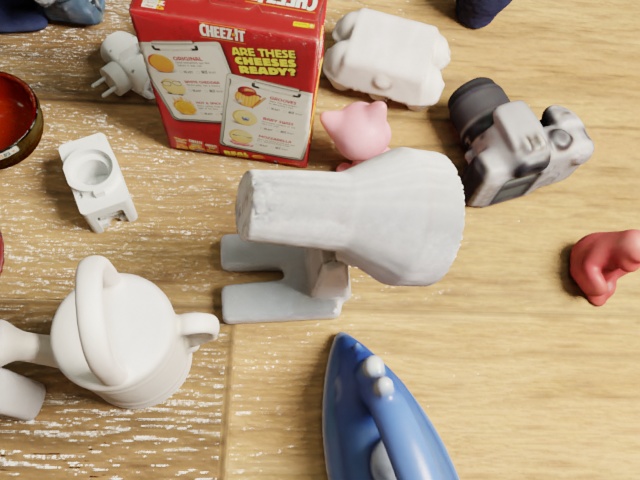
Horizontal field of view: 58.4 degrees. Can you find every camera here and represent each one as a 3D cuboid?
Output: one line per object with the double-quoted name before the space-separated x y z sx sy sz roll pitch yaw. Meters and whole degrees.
"camera" 0.218 -0.127 0.656 0.143 0.101 0.136 -17 69 -12

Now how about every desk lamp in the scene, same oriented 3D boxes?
"desk lamp" 0.005 0.002 0.520 0.203 0.213 0.118 -4 67 -6

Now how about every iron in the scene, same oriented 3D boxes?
"iron" 0.064 0.184 0.485 0.119 0.141 0.258 -16 69 -11

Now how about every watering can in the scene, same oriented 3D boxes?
"watering can" -0.177 0.082 0.479 0.173 0.194 0.101 -27 71 -15

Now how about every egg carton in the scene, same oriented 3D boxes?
"egg carton" 0.082 -0.219 0.702 0.150 0.069 0.107 15 66 2

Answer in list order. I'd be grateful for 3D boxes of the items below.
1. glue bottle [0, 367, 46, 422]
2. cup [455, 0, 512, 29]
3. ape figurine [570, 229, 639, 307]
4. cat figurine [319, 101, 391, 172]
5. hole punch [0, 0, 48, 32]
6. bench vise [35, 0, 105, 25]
"glue bottle" -0.291 0.116 0.466 0.078 0.173 0.037 9 66 -1
"cup" 0.219 -0.337 0.752 0.091 0.095 0.118 30 67 9
"ape figurine" 0.313 0.019 0.606 0.078 0.092 0.076 -13 68 -10
"cat figurine" 0.061 -0.098 0.621 0.127 0.118 0.067 37 69 11
"hole punch" -0.392 -0.317 0.691 0.109 0.091 0.101 -5 67 -7
"bench vise" -0.286 -0.375 0.655 0.121 0.220 0.207 -11 68 -9
